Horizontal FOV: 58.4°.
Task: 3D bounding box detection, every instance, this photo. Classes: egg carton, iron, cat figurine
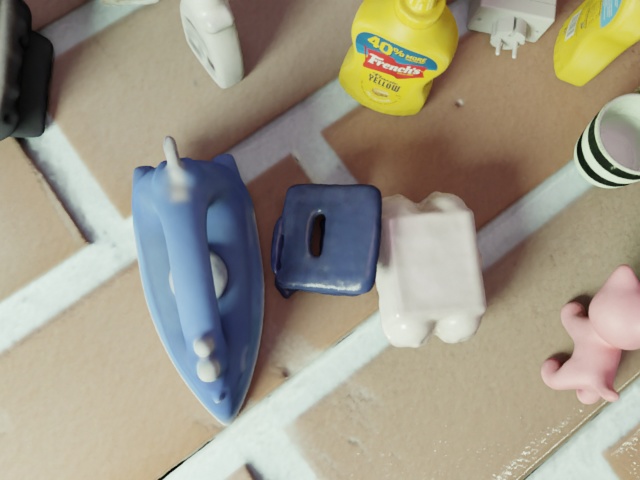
[{"bbox_3d":[0.104,0.028,0.563,0.107,0.069,0.150,-6,81,-7],"label":"egg carton"},{"bbox_3d":[-0.104,0.040,0.503,0.118,0.141,0.258,-11,81,-7],"label":"iron"},{"bbox_3d":[0.278,0.093,0.544,0.067,0.117,0.128,20,79,-2],"label":"cat figurine"}]

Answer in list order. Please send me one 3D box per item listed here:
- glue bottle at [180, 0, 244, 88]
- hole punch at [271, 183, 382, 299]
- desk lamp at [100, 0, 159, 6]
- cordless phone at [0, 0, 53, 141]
[{"bbox_3d":[-0.103,-0.209,0.530,0.037,0.173,0.078,-34,85,-10],"label":"glue bottle"},{"bbox_3d":[0.005,0.002,0.546,0.101,0.091,0.109,6,80,-4],"label":"hole punch"},{"bbox_3d":[-0.200,-0.301,0.515,0.118,0.213,0.203,-4,81,-6],"label":"desk lamp"},{"bbox_3d":[-0.312,-0.172,0.496,0.094,0.185,0.147,-3,80,-6],"label":"cordless phone"}]
